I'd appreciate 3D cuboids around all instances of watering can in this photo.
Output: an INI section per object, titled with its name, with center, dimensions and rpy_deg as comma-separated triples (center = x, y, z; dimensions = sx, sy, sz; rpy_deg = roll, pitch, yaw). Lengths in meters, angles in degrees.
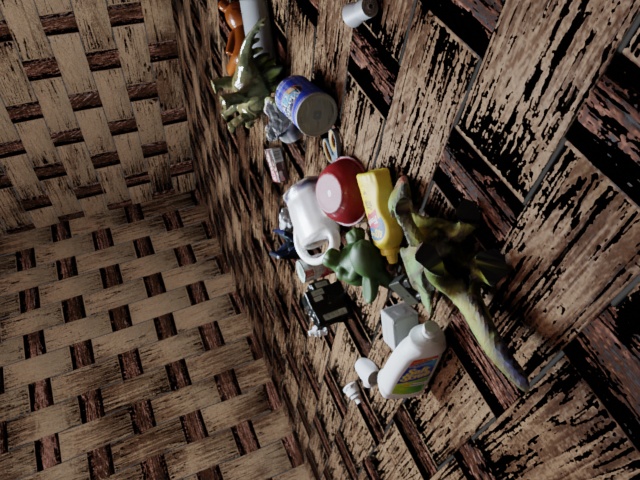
[watering can]
center = 0.004, -0.067, 1.326
dimensions = 0.342, 0.104, 0.227
rpy_deg = -42, 64, 55

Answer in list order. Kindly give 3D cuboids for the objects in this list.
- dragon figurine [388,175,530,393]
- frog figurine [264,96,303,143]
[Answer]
[dragon figurine]
center = 0.205, 0.060, 0.863
dimensions = 0.239, 0.122, 0.417
rpy_deg = 86, 166, -69
[frog figurine]
center = -0.085, -0.334, 1.392
dimensions = 0.136, 0.122, 0.161
rpy_deg = 67, -161, -9
